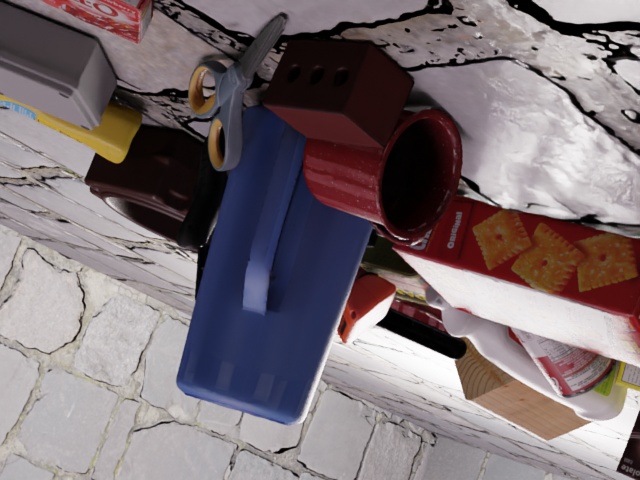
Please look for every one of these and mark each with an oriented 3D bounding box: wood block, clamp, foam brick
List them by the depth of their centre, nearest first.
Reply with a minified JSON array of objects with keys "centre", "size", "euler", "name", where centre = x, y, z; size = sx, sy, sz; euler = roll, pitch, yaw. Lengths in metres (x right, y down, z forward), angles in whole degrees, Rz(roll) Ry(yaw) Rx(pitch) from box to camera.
[{"centre":[0.012,-0.098,0.713],"size":[0.078,0.053,0.051],"euler":[12,164,43],"name":"foam brick"},{"centre":[-0.094,-0.036,0.933],"size":[0.039,0.171,0.120],"euler":[4,158,0],"name":"clamp"},{"centre":[0.058,0.081,1.200],"size":[0.164,0.036,0.210],"euler":[36,164,-25],"name":"clamp"},{"centre":[0.247,0.161,1.265],"size":[0.090,0.091,0.205],"euler":[-30,143,24],"name":"wood block"}]

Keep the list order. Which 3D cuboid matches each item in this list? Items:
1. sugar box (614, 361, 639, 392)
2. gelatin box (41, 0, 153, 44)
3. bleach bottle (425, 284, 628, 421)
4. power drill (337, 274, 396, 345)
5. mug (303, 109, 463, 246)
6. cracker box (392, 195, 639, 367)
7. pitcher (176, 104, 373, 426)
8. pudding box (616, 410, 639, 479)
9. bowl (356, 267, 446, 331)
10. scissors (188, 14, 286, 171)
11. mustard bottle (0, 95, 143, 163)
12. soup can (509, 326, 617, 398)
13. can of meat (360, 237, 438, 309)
[{"centre":[0.393,0.147,1.059],"size":[0.176,0.048,0.093],"euler":[20,-168,28],"name":"sugar box"},{"centre":[-0.162,-0.177,0.747],"size":[0.089,0.030,0.073],"euler":[24,169,-6],"name":"gelatin box"},{"centre":[0.212,0.103,1.107],"size":[0.250,0.102,0.068],"euler":[24,159,-26],"name":"bleach bottle"},{"centre":[-0.007,0.001,1.024],"size":[0.188,0.057,0.184],"euler":[51,166,15],"name":"power drill"},{"centre":[0.046,-0.046,0.773],"size":[0.082,0.093,0.117],"euler":[20,143,41],"name":"mug"},{"centre":[0.193,0.033,0.923],"size":[0.214,0.072,0.164],"euler":[17,167,32],"name":"cracker box"},{"centre":[-0.033,0.019,0.855],"size":[0.149,0.243,0.145],"euler":[24,167,-38],"name":"pitcher"},{"centre":[0.316,0.174,0.883],"size":[0.114,0.090,0.039],"euler":[19,173,39],"name":"pudding box"},{"centre":[0.097,0.060,1.277],"size":[0.162,0.055,0.162],"euler":[22,169,4],"name":"bowl"},{"centre":[-0.058,-0.101,0.787],"size":[0.016,0.096,0.202],"euler":[-13,-174,-24],"name":"scissors"},{"centre":[-0.274,-0.142,1.061],"size":[0.191,0.058,0.096],"euler":[26,-179,-13],"name":"mustard bottle"},{"centre":[0.234,0.095,1.045],"size":[0.102,0.068,0.069],"euler":[53,162,-11],"name":"soup can"},{"centre":[0.096,0.026,1.122],"size":[0.102,0.057,0.083],"euler":[14,163,38],"name":"can of meat"}]
